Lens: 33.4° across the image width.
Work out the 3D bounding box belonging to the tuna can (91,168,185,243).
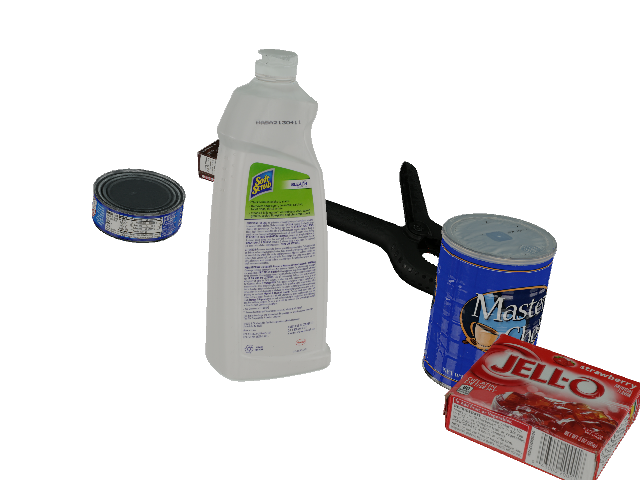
[{"bbox_3d":[-0.171,-0.033,1.003,0.086,0.034,0.086,9,30,-5],"label":"tuna can"}]

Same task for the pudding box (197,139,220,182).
[{"bbox_3d":[-0.083,-0.100,1.301,0.090,0.039,0.113,19,36,23],"label":"pudding box"}]

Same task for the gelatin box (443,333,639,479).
[{"bbox_3d":[0.124,0.092,0.594,0.089,0.030,0.073,20,33,28],"label":"gelatin box"}]

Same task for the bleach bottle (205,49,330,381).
[{"bbox_3d":[-0.034,-0.020,0.822,0.102,0.251,0.068,-6,21,-29],"label":"bleach bottle"}]

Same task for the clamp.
[{"bbox_3d":[0.090,-0.002,1.158,0.164,0.036,0.210,-16,52,-31],"label":"clamp"}]

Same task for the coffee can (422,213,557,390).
[{"bbox_3d":[0.153,0.058,0.979,0.103,0.140,0.103,5,23,-2],"label":"coffee can"}]
